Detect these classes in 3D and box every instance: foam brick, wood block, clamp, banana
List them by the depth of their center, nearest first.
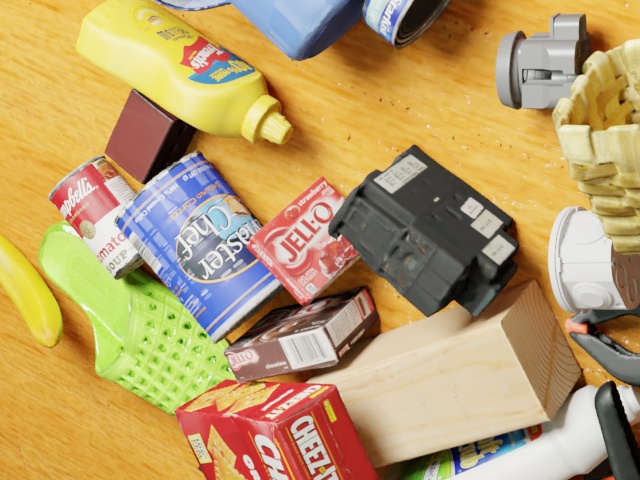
[{"bbox_3d":[0.270,0.085,0.796,0.172,0.039,0.120,-3,81,34],"label":"clamp"},{"bbox_3d":[0.267,0.216,0.799,0.165,0.036,0.210,16,117,16],"label":"clamp"},{"bbox_3d":[0.097,0.118,0.891,0.206,0.090,0.090,-24,97,35],"label":"wood block"},{"bbox_3d":[-0.150,-0.099,0.966,0.051,0.052,0.078,39,125,10],"label":"foam brick"},{"bbox_3d":[-0.311,0.050,1.103,0.037,0.069,0.198,-48,61,6],"label":"banana"}]

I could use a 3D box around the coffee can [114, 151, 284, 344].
[{"bbox_3d":[-0.099,0.007,0.950,0.140,0.102,0.103,49,126,3],"label":"coffee can"}]

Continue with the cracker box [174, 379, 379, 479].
[{"bbox_3d":[-0.030,0.208,0.920,0.214,0.072,0.164,-10,107,62],"label":"cracker box"}]

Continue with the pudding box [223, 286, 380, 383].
[{"bbox_3d":[-0.016,0.084,0.943,0.114,0.089,0.039,-14,105,33],"label":"pudding box"}]

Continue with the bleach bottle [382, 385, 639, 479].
[{"bbox_3d":[0.160,0.183,0.890,0.251,0.102,0.068,-35,97,27],"label":"bleach bottle"}]

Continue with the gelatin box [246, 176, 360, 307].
[{"bbox_3d":[-0.006,0.001,0.903,0.073,0.089,0.030,47,158,6],"label":"gelatin box"}]

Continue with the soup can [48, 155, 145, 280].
[{"bbox_3d":[-0.201,-0.021,1.020,0.102,0.068,0.069,51,126,1],"label":"soup can"}]

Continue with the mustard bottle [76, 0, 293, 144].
[{"bbox_3d":[-0.104,-0.136,0.897,0.192,0.096,0.058,34,122,14],"label":"mustard bottle"}]

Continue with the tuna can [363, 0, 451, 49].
[{"bbox_3d":[0.070,-0.184,0.782,0.034,0.086,0.086,40,125,12],"label":"tuna can"}]

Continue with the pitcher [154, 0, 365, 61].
[{"bbox_3d":[-0.069,-0.248,0.812,0.243,0.144,0.149,46,154,2],"label":"pitcher"}]

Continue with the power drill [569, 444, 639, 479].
[{"bbox_3d":[0.267,0.267,0.877,0.185,0.057,0.187,-29,97,32],"label":"power drill"}]
